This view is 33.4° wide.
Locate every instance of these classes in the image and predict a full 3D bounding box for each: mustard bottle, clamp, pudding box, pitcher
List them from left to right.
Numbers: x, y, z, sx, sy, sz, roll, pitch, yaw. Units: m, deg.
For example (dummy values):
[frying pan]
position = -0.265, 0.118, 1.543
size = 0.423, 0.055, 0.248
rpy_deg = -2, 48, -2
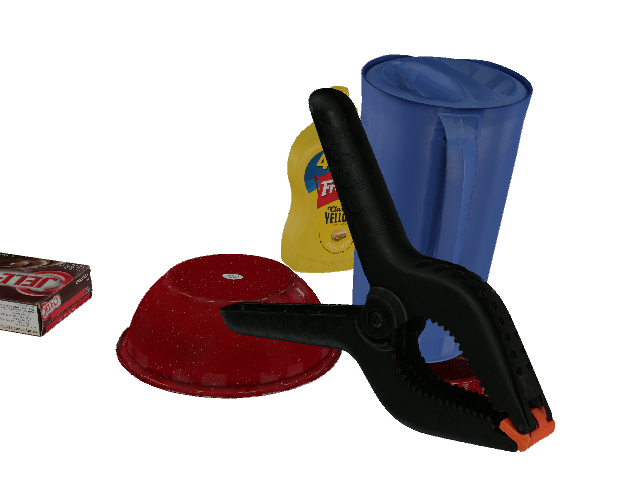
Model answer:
[pudding box]
position = -0.280, 0.047, 0.976
size = 0.114, 0.039, 0.090
rpy_deg = 5, 21, 17
[mustard bottle]
position = 0.012, -0.064, 1.105
size = 0.096, 0.192, 0.058
rpy_deg = -5, 21, -24
[clamp]
position = 0.039, 0.028, 0.564
size = 0.210, 0.165, 0.036
rpy_deg = 34, 31, 30
[pitcher]
position = 0.089, -0.020, 0.869
size = 0.145, 0.243, 0.148
rpy_deg = 25, 33, 35

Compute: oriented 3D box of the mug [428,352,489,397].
[mug]
position = 0.136, 0.135, 1.065
size = 0.093, 0.081, 0.117
rpy_deg = 8, 35, 20

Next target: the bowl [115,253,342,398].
[bowl]
position = -0.064, 0.050, 0.756
size = 0.162, 0.055, 0.162
rpy_deg = 1, 20, -1
